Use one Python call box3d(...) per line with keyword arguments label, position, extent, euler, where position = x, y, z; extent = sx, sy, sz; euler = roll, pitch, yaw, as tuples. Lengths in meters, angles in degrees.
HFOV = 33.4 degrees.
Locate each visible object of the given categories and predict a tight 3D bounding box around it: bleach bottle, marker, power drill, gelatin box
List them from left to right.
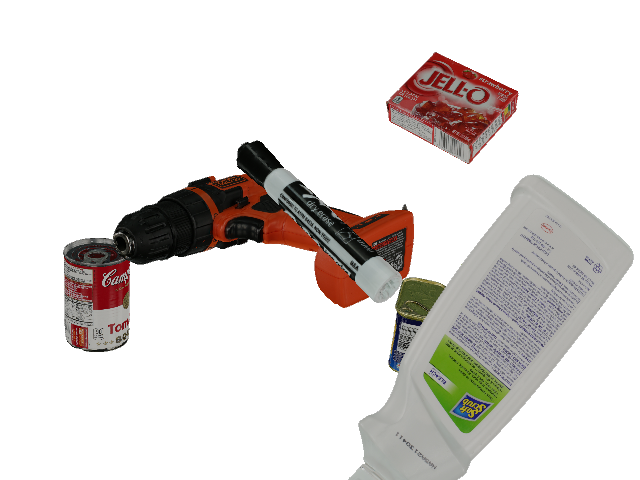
box3d(label="power drill", position=(-0.038, -0.005, 0.815), extent=(0.188, 0.057, 0.184), euler=(18, 26, 33))
box3d(label="marker", position=(-0.004, -0.013, 0.555), extent=(0.121, 0.020, 0.020), euler=(44, 25, 29))
box3d(label="gelatin box", position=(0.113, -0.116, 0.922), extent=(0.089, 0.073, 0.030), euler=(32, -26, 25))
box3d(label="bleach bottle", position=(0.104, 0.078, 0.744), extent=(0.102, 0.250, 0.068), euler=(40, -10, 12))

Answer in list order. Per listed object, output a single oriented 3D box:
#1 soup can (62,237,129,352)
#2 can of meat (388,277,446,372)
box3d(label="soup can", position=(-0.233, 0.057, 1.112), extent=(0.068, 0.102, 0.068), euler=(4, 22, -2))
box3d(label="can of meat", position=(0.117, 0.105, 1.290), extent=(0.057, 0.084, 0.102), euler=(11, 24, 7))
